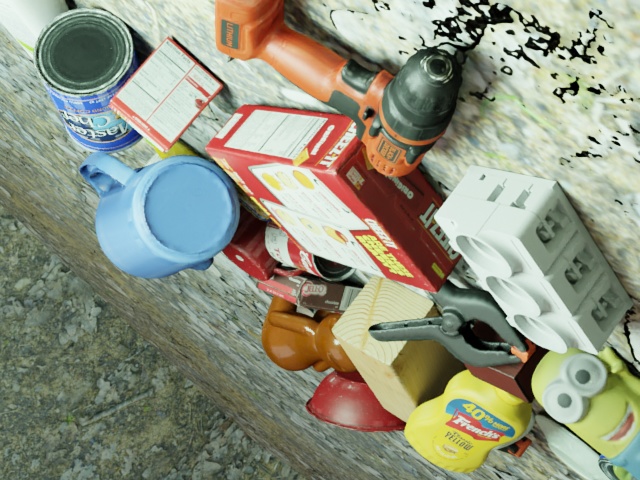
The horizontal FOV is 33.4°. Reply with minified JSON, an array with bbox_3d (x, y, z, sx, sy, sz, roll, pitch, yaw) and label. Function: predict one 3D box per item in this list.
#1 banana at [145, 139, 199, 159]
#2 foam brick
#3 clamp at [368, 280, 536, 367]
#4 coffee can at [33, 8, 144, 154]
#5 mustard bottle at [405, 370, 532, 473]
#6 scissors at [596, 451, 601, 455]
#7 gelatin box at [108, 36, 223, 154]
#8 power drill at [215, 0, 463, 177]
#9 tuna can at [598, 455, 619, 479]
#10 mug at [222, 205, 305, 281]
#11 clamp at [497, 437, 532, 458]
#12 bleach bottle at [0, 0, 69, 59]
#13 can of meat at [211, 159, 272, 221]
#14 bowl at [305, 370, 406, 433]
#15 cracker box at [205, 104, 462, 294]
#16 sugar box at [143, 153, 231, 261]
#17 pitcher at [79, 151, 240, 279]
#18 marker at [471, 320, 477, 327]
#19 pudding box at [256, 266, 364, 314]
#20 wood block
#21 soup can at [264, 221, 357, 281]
[{"bbox_3d":[-0.135,-0.067,1.326,0.197,0.037,0.070,44,-178,-16],"label":"banana"},{"bbox_3d":[0.189,0.120,1.085,0.078,0.053,0.051,24,160,43],"label":"foam brick"},{"bbox_3d":[0.131,0.066,1.049,0.172,0.039,0.120,15,121,22],"label":"clamp"},{"bbox_3d":[-0.238,-0.167,1.141,0.103,0.102,0.140,35,164,12],"label":"coffee can"},{"bbox_3d":[0.176,0.189,1.173,0.096,0.058,0.192,33,139,-4],"label":"mustard bottle"},{"bbox_3d":[0.275,0.192,1.164,0.096,0.016,0.201,33,164,27],"label":"scissors"},{"bbox_3d":[-0.149,-0.141,1.040,0.073,0.089,0.030,41,168,-9],"label":"gelatin box"},{"bbox_3d":[0.012,-0.128,0.771,0.187,0.057,0.184,37,164,4],"label":"power drill"},{"bbox_3d":[0.341,0.248,1.138,0.086,0.033,0.086,35,164,11],"label":"tuna can"},{"bbox_3d":[-0.059,0.000,1.250,0.117,0.081,0.093,34,164,14],"label":"mug"},{"bbox_3d":[0.187,0.223,1.410,0.210,0.036,0.164,25,160,52],"label":"clamp"},{"bbox_3d":[-0.313,-0.241,1.180,0.103,0.068,0.251,34,166,16],"label":"bleach bottle"},{"bbox_3d":[-0.067,-0.067,1.128,0.102,0.057,0.084,41,167,-6],"label":"can of meat"},{"bbox_3d":[0.062,0.209,1.453,0.162,0.055,0.162,4,-170,-1],"label":"bowl"},{"bbox_3d":[0.015,-0.044,0.979,0.214,0.072,0.164,15,153,53],"label":"cracker box"},{"bbox_3d":[-0.161,-0.045,1.425,0.176,0.048,0.093,44,164,-5],"label":"sugar box"},{"bbox_3d":[-0.172,-0.031,1.144,0.243,0.149,0.145,171,94,-73],"label":"pitcher"},{"bbox_3d":[0.161,0.092,1.133,0.121,0.020,0.020,47,163,-28],"label":"marker"},{"bbox_3d":[-0.008,0.059,1.298,0.113,0.039,0.090,14,-176,-41],"label":"pudding box"},{"bbox_3d":[0.103,0.142,1.272,0.090,0.090,0.206,28,161,35],"label":"wood block"},{"bbox_3d":[-0.008,0.001,1.165,0.068,0.068,0.102,48,163,-32],"label":"soup can"}]
